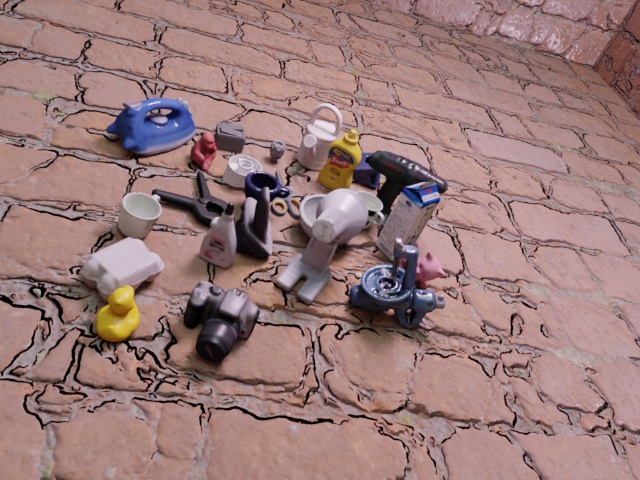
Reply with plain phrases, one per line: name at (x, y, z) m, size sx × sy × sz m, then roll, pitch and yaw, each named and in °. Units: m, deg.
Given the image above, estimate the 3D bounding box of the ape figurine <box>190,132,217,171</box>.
ape figurine at (-0.307, -0.246, 1.535) m, size 0.078 × 0.092 × 0.076 m, roll -24°, pitch 58°, yaw -42°

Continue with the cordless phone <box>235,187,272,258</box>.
cordless phone at (-0.138, -0.065, 1.338) m, size 0.094 × 0.185 × 0.147 m, roll 7°, pitch 42°, yaw -18°

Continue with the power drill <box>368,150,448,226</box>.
power drill at (0.219, -0.134, 1.571) m, size 0.229 × 0.208 × 0.076 m, roll 38°, pitch 41°, yaw 17°

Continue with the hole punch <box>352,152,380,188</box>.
hole punch at (0.146, -0.223, 1.730) m, size 0.101 × 0.091 × 0.108 m, roll 21°, pitch 39°, yaw -3°

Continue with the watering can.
watering can at (0.003, -0.303, 1.669) m, size 0.101 × 0.194 × 0.173 m, roll 16°, pitch 40°, yaw -8°

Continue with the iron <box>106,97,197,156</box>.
iron at (-0.426, -0.323, 1.526) m, size 0.118 × 0.141 × 0.259 m, roll 42°, pitch 43°, yaw 22°

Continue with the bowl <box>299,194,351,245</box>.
bowl at (0.018, -0.039, 1.472) m, size 0.168 × 0.074 × 0.167 m, roll 14°, pitch 40°, yaw -11°

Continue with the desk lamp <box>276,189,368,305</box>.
desk lamp at (0.012, 0.005, 1.310) m, size 0.118 × 0.213 × 0.203 m, roll 29°, pitch 39°, yaw 8°

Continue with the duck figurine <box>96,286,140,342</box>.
duck figurine at (-0.378, 0.132, 1.078) m, size 0.077 × 0.086 × 0.104 m, roll 18°, pitch 39°, yaw -6°

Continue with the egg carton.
egg carton at (-0.400, 0.058, 1.164) m, size 0.107 × 0.069 × 0.151 m, roll 37°, pitch 41°, yaw 17°

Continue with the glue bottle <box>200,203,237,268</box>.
glue bottle at (-0.213, -0.016, 1.256) m, size 0.078 × 0.173 × 0.037 m, roll 21°, pitch 39°, yaw -2°

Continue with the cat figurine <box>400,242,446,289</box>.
cat figurine at (0.258, 0.062, 1.440) m, size 0.067 × 0.117 × 0.127 m, roll 0°, pitch 45°, yaw -26°

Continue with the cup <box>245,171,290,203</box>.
cup at (-0.141, -0.111, 1.461) m, size 0.118 × 0.095 × 0.091 m, roll 15°, pitch 40°, yaw -10°

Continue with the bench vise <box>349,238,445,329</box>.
bench vise at (0.192, 0.089, 1.297) m, size 0.208 × 0.219 × 0.121 m, roll 6°, pitch 42°, yaw -19°

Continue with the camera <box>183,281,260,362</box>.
camera at (-0.202, 0.158, 1.122) m, size 0.143 × 0.101 × 0.137 m, roll 23°, pitch 39°, yaw 0°
